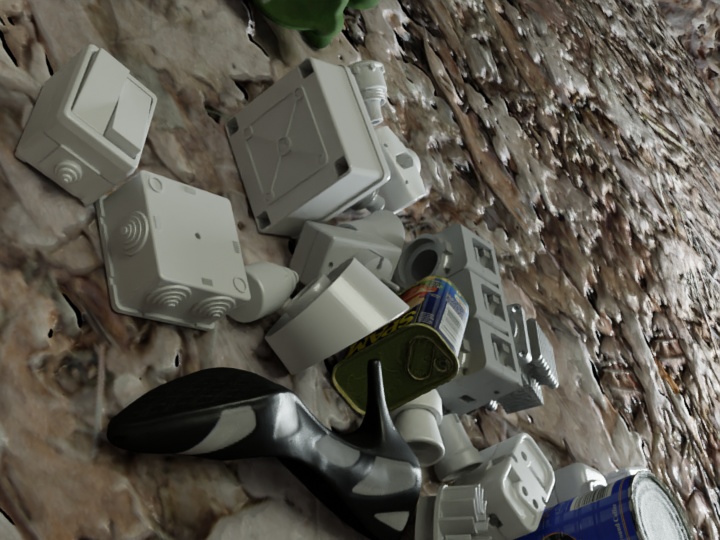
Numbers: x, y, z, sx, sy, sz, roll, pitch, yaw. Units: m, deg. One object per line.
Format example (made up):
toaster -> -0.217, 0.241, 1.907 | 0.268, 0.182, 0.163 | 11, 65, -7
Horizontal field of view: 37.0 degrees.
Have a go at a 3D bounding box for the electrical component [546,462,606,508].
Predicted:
electrical component -> 0.206, 0.232, 1.002 | 0.054, 0.059, 0.095 | 29, 42, -42

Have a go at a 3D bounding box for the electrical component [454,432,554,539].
electrical component -> 0.120, 0.188, 0.912 | 0.053, 0.059, 0.095 | 55, 30, -7

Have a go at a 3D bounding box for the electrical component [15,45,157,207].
electrical component -> -0.179, -0.094, 0.715 | 0.062, 0.061, 0.096 | 39, 36, -31

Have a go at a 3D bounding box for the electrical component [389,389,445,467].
electrical component -> 0.045, 0.125, 0.871 | 0.045, 0.045, 0.055 | 37, 37, -34

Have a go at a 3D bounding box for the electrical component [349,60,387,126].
electrical component -> 0.007, -0.177, 1.083 | 0.048, 0.048, 0.062 | 2, 69, -56

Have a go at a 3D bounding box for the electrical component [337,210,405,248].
electrical component -> 0.004, -0.028, 0.951 | 0.065, 0.044, 0.044 | -15, 77, -54

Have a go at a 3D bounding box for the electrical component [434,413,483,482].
electrical component -> 0.076, 0.149, 0.902 | 0.040, 0.040, 0.046 | 7, 53, -54

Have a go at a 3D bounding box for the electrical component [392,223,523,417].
electrical component -> 0.077, 0.045, 0.944 | 0.062, 0.089, 0.150 | 30, 41, -40

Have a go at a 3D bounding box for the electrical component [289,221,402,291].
electrical component -> 0.000, 0.000, 0.869 | 0.083, 0.047, 0.076 | 9, 16, -46

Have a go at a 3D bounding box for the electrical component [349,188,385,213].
electrical component -> -0.004, -0.074, 0.976 | 0.062, 0.043, 0.043 | 38, 37, -34

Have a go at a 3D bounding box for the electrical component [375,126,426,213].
electrical component -> 0.035, -0.099, 1.055 | 0.077, 0.043, 0.079 | 60, 30, 1

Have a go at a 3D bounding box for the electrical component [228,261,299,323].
electrical component -> -0.071, 0.013, 0.801 | 0.040, 0.040, 0.078 | 62, 30, 4

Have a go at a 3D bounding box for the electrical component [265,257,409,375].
electrical component -> -0.020, 0.038, 0.800 | 0.064, 0.099, 0.099 | 48, 31, -6

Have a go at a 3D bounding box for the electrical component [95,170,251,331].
electrical component -> -0.126, -0.013, 0.735 | 0.100, 0.048, 0.099 | 17, 50, -49

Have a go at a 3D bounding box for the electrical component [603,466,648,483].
electrical component -> 0.271, 0.251, 1.079 | 0.061, 0.062, 0.096 | 12, 54, -52

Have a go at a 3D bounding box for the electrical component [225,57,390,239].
electrical component -> -0.044, -0.097, 0.872 | 0.056, 0.109, 0.108 | 5, 60, -52
